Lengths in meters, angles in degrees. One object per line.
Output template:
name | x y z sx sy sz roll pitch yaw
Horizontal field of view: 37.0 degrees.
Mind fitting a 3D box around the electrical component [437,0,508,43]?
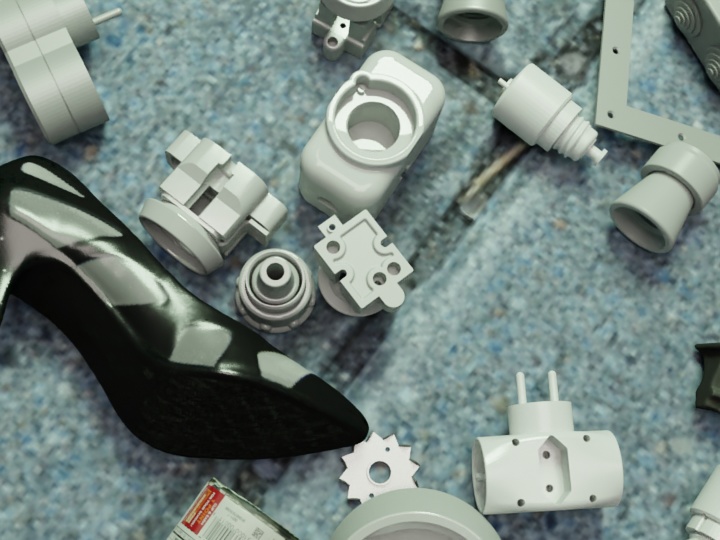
electrical component | 0.073 -0.178 0.679 0.045 0.045 0.055 6 75 -3

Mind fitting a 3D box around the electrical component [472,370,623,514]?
electrical component | 0.104 0.097 0.613 0.077 0.043 0.079 -2 77 -5

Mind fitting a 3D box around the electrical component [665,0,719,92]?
electrical component | 0.256 -0.165 0.687 0.100 0.048 0.099 -26 79 -10

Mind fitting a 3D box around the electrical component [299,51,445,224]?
electrical component | 0.007 -0.079 0.642 0.054 0.059 0.095 33 76 4

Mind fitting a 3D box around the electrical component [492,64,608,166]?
electrical component | 0.118 -0.092 0.663 0.078 0.040 0.040 39 77 6

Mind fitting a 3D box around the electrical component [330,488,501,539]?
electrical component | 0.029 0.174 0.568 0.108 0.060 0.108 0 87 3

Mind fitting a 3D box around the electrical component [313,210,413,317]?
electrical component | 0.000 0.000 0.623 0.048 0.055 0.066 -36 81 -12

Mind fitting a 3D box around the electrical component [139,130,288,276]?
electrical component | -0.090 -0.034 0.625 0.078 0.058 0.057 38 74 5

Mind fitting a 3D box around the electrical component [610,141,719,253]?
electrical component | 0.186 -0.045 0.654 0.045 0.045 0.055 41 76 6

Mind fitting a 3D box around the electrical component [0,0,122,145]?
electrical component | -0.181 -0.150 0.648 0.074 0.052 0.138 -26 79 -10

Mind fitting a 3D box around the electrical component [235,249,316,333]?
electrical component | -0.048 0.008 0.614 0.048 0.062 0.048 1 76 -4

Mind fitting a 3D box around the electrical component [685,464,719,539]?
electrical component | 0.205 0.147 0.610 0.040 0.040 0.078 36 77 5

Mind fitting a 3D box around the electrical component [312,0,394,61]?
electrical component | -0.003 -0.168 0.665 0.048 0.055 0.066 29 76 3
